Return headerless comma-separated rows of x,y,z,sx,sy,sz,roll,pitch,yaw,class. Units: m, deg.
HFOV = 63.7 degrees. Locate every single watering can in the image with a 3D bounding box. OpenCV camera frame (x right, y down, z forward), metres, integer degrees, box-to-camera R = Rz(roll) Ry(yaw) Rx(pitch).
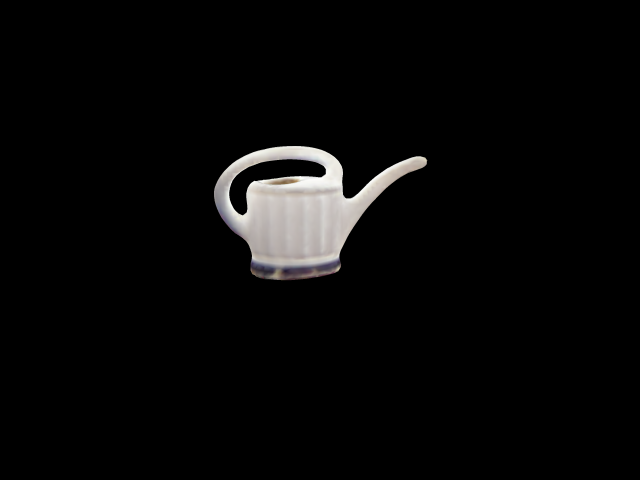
0.003,-0.043,0.850,0.348,0.221,0.105,-1,16,-4,watering can
